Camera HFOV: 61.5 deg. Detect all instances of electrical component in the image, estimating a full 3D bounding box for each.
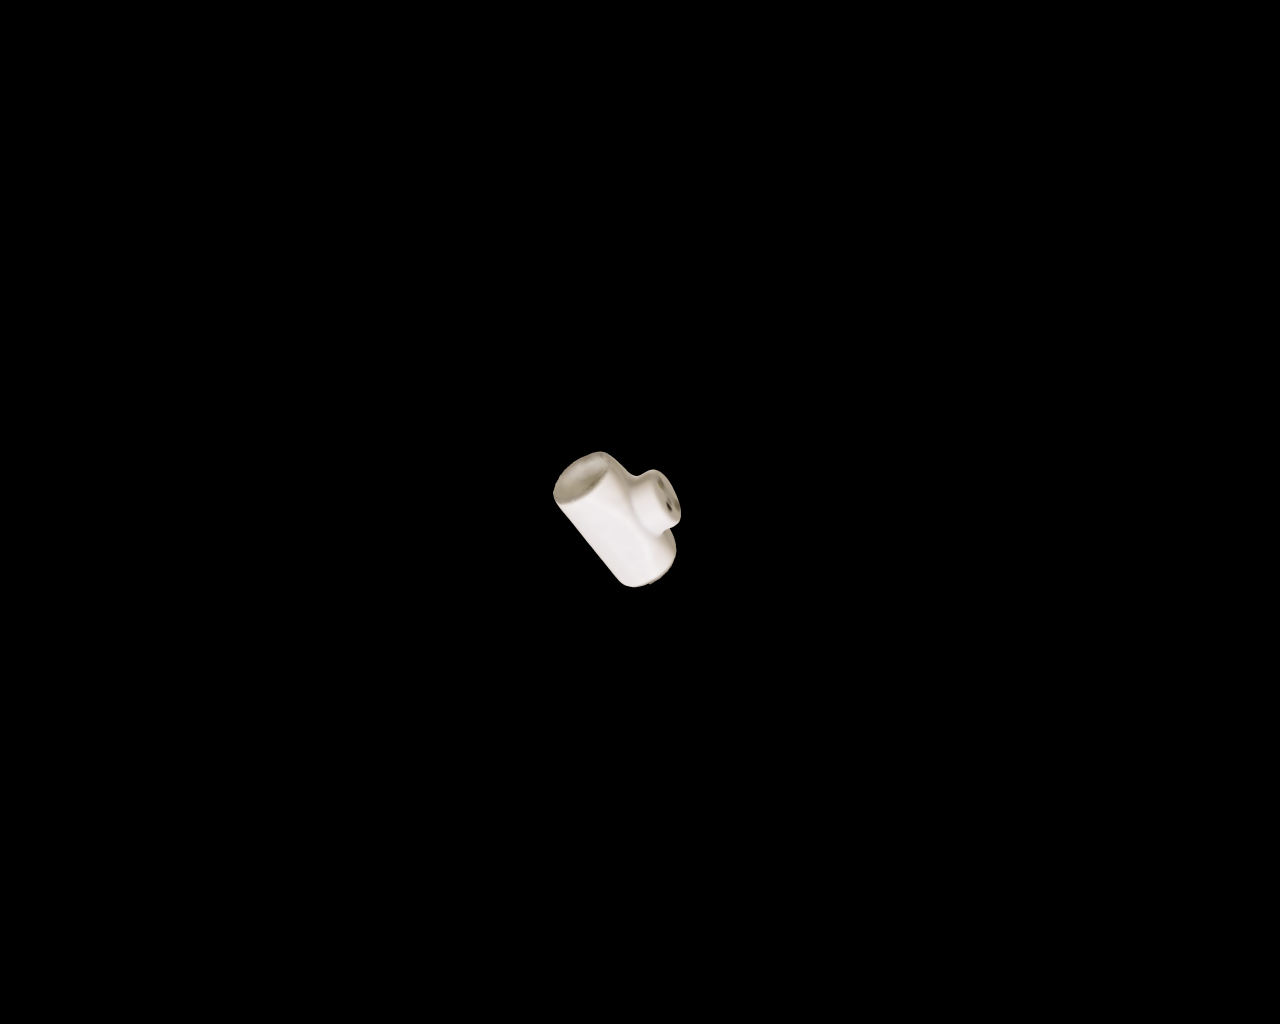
[{"bbox_3d":[0.001,-0.003,0.650,0.079,0.077,0.044,-27,32,18],"label":"electrical component"}]
